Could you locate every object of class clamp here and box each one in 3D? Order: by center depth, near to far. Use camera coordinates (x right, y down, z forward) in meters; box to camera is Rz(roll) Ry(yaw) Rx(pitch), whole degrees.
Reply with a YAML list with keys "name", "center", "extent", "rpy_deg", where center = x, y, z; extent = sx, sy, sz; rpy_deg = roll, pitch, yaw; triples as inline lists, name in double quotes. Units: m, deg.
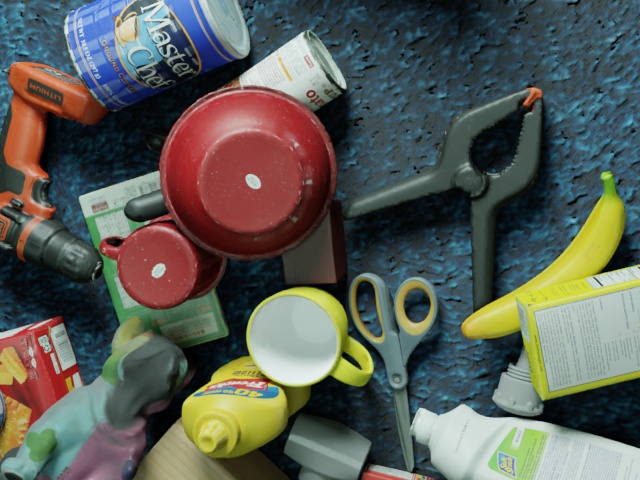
- name: "clamp"
  center: [0.145, -0.045, 0.982]
  extent: [0.164, 0.036, 0.210]
  rpy_deg: [42, 107, 2]
- name: "clamp"
  center: [-0.100, -0.054, 1.005]
  extent: [0.171, 0.120, 0.039]
  rpy_deg: [7, 141, 11]

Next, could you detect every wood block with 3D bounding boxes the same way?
- name: "wood block"
  center: [-0.081, 0.267, 1.057]
  extent: [0.206, 0.090, 0.090]
  rpy_deg: [42, 105, 4]

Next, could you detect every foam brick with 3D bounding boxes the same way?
- name: "foam brick"
  center: [-0.007, 0.001, 1.017]
  extent: [0.053, 0.051, 0.078]
  rpy_deg: [-3, 97, 14]

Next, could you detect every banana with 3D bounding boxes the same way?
- name: "banana"
  center: [0.214, 0.027, 0.970]
  extent: [0.069, 0.037, 0.198]
  rpy_deg: [36, 104, -16]

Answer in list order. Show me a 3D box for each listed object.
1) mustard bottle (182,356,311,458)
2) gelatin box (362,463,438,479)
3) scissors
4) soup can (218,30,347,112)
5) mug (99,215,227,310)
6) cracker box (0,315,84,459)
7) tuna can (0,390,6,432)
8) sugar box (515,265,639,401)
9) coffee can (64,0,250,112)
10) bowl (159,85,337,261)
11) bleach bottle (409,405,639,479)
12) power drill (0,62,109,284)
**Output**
- name: "mustard bottle"
  center: [-0.074, 0.156, 0.984]
  extent: [0.096, 0.191, 0.058]
  rpy_deg: [1, 99, 13]
- name: "gelatin box"
  center: [0.072, 0.272, 1.054]
  extent: [0.073, 0.030, 0.089]
  rpy_deg: [11, 102, 10]
- name: "scissors"
  center: [0.090, 0.121, 1.029]
  extent: [0.096, 0.016, 0.202]
  rpy_deg: [-21, 94, 22]
- name: "soup can"
  center: [-0.035, -0.140, 0.992]
  extent: [0.102, 0.068, 0.068]
  rpy_deg: [-31, 91, 15]
- name: "mug"
  center: [-0.155, 0.017, 1.023]
  extent: [0.117, 0.081, 0.093]
  rpy_deg: [16, 101, 8]
- name: "cracker box"
  center: [-0.349, 0.187, 1.115]
  extent: [0.214, 0.072, 0.164]
  rpy_deg: [-16, 95, 15]
- name: "tuna can"
  center: [-0.358, 0.170, 1.059]
  extent: [0.086, 0.033, 0.086]
  rpy_deg: [2, 99, 14]
- name: "sugar box"
  center: [0.270, 0.075, 0.945]
  extent: [0.176, 0.048, 0.093]
  rpy_deg: [-13, 106, -2]
- name: "coffee can"
  center: [-0.150, -0.192, 0.992]
  extent: [0.140, 0.102, 0.103]
  rpy_deg: [-20, 94, 16]
- name: "bowl"
  center: [-0.062, -0.055, 0.942]
  extent: [0.162, 0.055, 0.162]
  rpy_deg: [-1, 102, -5]
- name: "bleach bottle"
  center: [0.206, 0.207, 0.981]
  extent: [0.251, 0.102, 0.068]
  rpy_deg: [20, 144, 12]
- name: "power drill"
  center: [-0.270, -0.068, 1.055]
  extent: [0.184, 0.057, 0.188]
  rpy_deg: [26, 103, 15]
